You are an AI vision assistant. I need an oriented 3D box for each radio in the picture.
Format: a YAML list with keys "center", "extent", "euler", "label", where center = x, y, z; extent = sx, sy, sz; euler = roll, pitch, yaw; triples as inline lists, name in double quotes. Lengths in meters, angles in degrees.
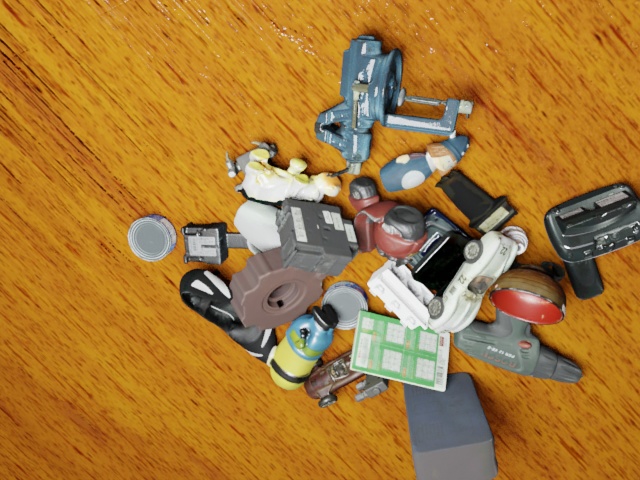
- center: [0.218, 0.318, 0.928]
  extent: [0.131, 0.230, 0.073]
  euler: [-10, 105, 7]
  label: "radio"

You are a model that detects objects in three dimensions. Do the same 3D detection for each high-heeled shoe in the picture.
- center: [-0.161, 0.153, 0.984]
  extent: [0.086, 0.145, 0.248]
  euler: [-33, 97, 17]
  label: "high-heeled shoe"

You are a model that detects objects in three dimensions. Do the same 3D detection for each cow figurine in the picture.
- center: [-0.052, -0.087, 0.921]
  extent: [0.167, 0.068, 0.098]
  euler: [14, 133, -13]
  label: "cow figurine"

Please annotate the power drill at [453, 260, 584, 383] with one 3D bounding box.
- center: [0.361, 0.138, 0.936]
  extent: [0.232, 0.086, 0.207]
  euler: [10, 115, 9]
  label: "power drill"

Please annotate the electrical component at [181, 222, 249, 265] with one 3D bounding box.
- center: [-0.194, 0.007, 0.999]
  extent: [0.119, 0.048, 0.074]
  euler: [5, 108, 10]
  label: "electrical component"

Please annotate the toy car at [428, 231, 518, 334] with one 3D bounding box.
- center: [0.249, 0.075, 0.888]
  extent: [0.073, 0.056, 0.201]
  euler: [15, 112, -36]
  label: "toy car"

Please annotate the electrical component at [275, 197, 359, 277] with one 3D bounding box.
- center: [-0.002, -0.003, 0.888]
  extent: [0.134, 0.115, 0.058]
  euler: [11, 140, -26]
  label: "electrical component"

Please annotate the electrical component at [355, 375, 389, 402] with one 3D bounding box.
- center: [0.108, 0.268, 1.015]
  extent: [0.094, 0.063, 0.021]
  euler: [-33, 101, 15]
  label: "electrical component"

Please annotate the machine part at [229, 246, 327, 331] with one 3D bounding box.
- center: [-0.072, 0.085, 0.940]
  extent: [0.179, 0.179, 0.056]
  euler: [-49, 52, 18]
  label: "machine part"

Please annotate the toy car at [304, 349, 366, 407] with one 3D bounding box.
- center: [0.054, 0.236, 1.004]
  extent: [0.202, 0.053, 0.089]
  euler: [-32, 60, 18]
  label: "toy car"

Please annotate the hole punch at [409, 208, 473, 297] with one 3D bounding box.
- center: [0.205, 0.021, 0.926]
  extent: [0.115, 0.092, 0.142]
  euler: [29, 107, -36]
  label: "hole punch"

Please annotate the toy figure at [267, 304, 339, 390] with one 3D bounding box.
- center: [-0.033, 0.198, 0.982]
  extent: [0.082, 0.089, 0.180]
  euler: [20, 124, -32]
  label: "toy figure"

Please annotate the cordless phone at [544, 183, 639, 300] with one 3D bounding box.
- center: [0.467, 0.012, 0.887]
  extent: [0.147, 0.089, 0.184]
  euler: [-22, 113, 14]
  label: "cordless phone"

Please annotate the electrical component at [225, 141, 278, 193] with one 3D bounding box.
- center: [-0.119, -0.132, 0.947]
  extent: [0.102, 0.045, 0.078]
  euler: [-18, 101, 14]
  label: "electrical component"

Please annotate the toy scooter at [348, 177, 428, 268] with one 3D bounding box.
- center: [0.106, -0.013, 0.906]
  extent: [0.075, 0.184, 0.135]
  euler: [-18, 131, -27]
  label: "toy scooter"

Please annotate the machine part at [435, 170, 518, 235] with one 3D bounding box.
- center: [0.261, -0.065, 0.910]
  extent: [0.139, 0.039, 0.084]
  euler: [37, 116, -5]
  label: "machine part"

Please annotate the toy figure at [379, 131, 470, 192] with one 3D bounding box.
- center: [0.177, -0.126, 0.895]
  extent: [0.154, 0.064, 0.058]
  euler: [-22, 76, 18]
  label: "toy figure"

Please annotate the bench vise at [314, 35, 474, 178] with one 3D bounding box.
- center: [0.114, -0.200, 0.848]
  extent: [0.241, 0.129, 0.223]
  euler: [12, 102, 16]
  label: "bench vise"

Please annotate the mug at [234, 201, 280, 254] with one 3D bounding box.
- center: [-0.101, -0.018, 0.967]
  extent: [0.107, 0.081, 0.109]
  euler: [35, 135, 6]
  label: "mug"
